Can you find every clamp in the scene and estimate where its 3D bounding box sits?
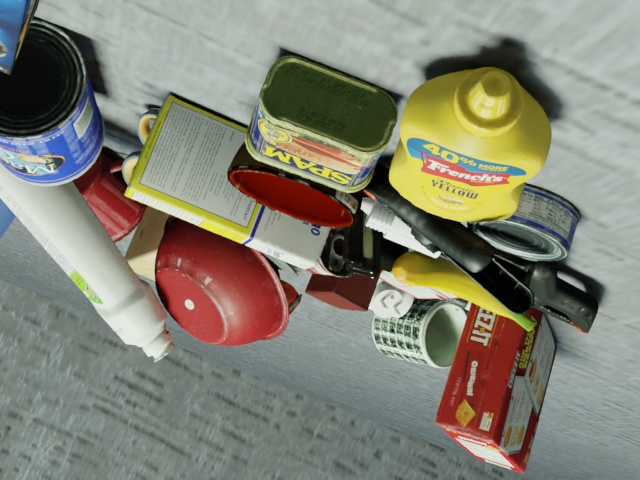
[{"bbox_3d":[0.192,0.038,1.010,0.165,0.036,0.209,20,173,44],"label":"clamp"},{"bbox_3d":[0.100,-0.003,0.853,0.172,0.039,0.120,45,178,43],"label":"clamp"}]

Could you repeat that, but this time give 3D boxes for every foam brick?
[{"bbox_3d":[0.030,0.031,1.132,0.051,0.078,0.053,30,163,-32],"label":"foam brick"}]

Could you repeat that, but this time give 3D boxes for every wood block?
[{"bbox_3d":[-0.156,0.000,1.250,0.090,0.091,0.206,25,166,-18],"label":"wood block"}]

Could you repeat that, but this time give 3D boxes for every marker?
[{"bbox_3d":[0.124,0.054,1.207,0.121,0.020,0.020,20,167,1],"label":"marker"}]

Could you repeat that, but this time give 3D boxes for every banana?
[{"bbox_3d":[0.134,0.040,1.053,0.197,0.037,0.070,20,-169,-36],"label":"banana"}]

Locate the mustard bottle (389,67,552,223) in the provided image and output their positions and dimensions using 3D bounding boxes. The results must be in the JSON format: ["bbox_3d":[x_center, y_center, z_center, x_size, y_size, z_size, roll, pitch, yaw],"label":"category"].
[{"bbox_3d":[0.100,-0.065,0.699,0.096,0.058,0.191,19,166,4],"label":"mustard bottle"}]

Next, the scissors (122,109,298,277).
[{"bbox_3d":[-0.110,-0.027,0.982,0.096,0.016,0.202,-34,94,34],"label":"scissors"}]

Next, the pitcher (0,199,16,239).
[{"bbox_3d":[-0.445,-0.021,1.264,0.145,0.242,0.149,6,154,50],"label":"pitcher"}]

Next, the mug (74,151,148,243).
[{"bbox_3d":[-0.242,-0.057,1.189,0.117,0.093,0.081,-19,145,19],"label":"mug"}]

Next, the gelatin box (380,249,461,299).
[{"bbox_3d":[0.104,0.035,1.142,0.073,0.030,0.089,28,164,-23],"label":"gelatin box"}]

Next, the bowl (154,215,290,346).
[{"bbox_3d":[-0.109,0.049,1.039,0.162,0.055,0.162,28,141,25],"label":"bowl"}]

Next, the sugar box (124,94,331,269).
[{"bbox_3d":[-0.071,-0.049,0.935,0.176,0.093,0.048,24,167,-13],"label":"sugar box"}]

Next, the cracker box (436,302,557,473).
[{"bbox_3d":[0.202,0.158,1.193,0.072,0.164,0.213,12,165,24],"label":"cracker box"}]

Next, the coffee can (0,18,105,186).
[{"bbox_3d":[-0.242,-0.113,0.910,0.103,0.103,0.140,21,166,-1],"label":"coffee can"}]

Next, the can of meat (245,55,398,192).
[{"bbox_3d":[0.001,-0.084,0.775,0.102,0.057,0.084,20,164,-3],"label":"can of meat"}]

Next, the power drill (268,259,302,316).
[{"bbox_3d":[-0.102,-0.005,1.076,0.185,0.057,0.187,18,140,40],"label":"power drill"}]

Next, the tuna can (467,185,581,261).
[{"bbox_3d":[0.162,-0.014,0.856,0.086,0.033,0.086,19,166,5],"label":"tuna can"}]

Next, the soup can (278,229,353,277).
[{"bbox_3d":[-0.007,0.001,1.091,0.068,0.068,0.102,30,164,-35],"label":"soup can"}]

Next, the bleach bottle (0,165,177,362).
[{"bbox_3d":[-0.230,0.013,1.051,0.251,0.068,0.103,53,163,-5],"label":"bleach bottle"}]
